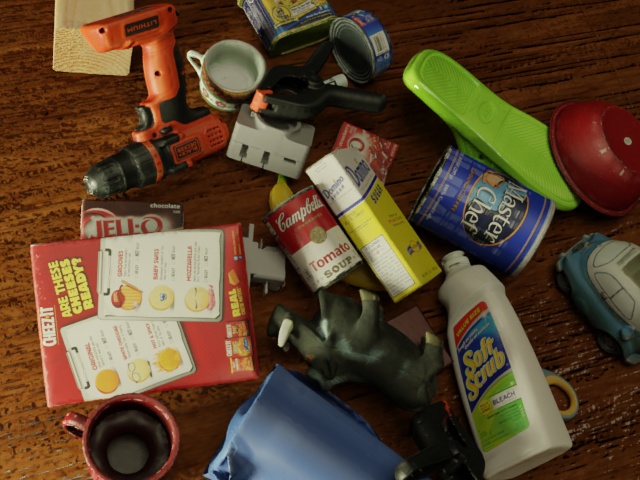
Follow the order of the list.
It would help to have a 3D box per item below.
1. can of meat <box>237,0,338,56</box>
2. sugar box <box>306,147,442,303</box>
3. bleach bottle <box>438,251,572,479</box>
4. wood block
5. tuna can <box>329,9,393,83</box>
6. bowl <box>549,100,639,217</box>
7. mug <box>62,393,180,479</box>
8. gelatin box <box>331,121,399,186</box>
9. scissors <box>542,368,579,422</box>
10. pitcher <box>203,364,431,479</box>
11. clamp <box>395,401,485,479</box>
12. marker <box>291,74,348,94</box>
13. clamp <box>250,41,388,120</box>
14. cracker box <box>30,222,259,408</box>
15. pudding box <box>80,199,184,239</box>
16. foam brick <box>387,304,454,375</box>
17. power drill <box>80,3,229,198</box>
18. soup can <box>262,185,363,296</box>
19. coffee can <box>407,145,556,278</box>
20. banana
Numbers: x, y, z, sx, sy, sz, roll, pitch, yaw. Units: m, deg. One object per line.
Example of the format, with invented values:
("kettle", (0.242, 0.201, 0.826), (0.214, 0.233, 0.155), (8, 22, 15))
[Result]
("can of meat", (-0.038, -0.284, 1.327), (0.102, 0.057, 0.084), (-23, 75, -22))
("sugar box", (0.062, -0.021, 1.189), (0.048, 0.093, 0.176), (-33, 87, 21))
("bleach bottle", (0.185, 0.130, 1.182), (0.067, 0.103, 0.251), (13, 50, -48))
("wood block", (-0.267, -0.308, 1.264), (0.090, 0.091, 0.206), (2, 66, -14))
("tuna can", (0.051, -0.238, 1.310), (0.033, 0.086, 0.086), (-30, 76, -26))
("bowl", (0.358, -0.112, 1.313), (0.161, 0.055, 0.162), (17, 58, -30))
("mug", (-0.200, 0.202, 1.056), (0.117, 0.082, 0.093), (22, 63, -4))
("gelatin box", (0.045, -0.088, 1.273), (0.073, 0.030, 0.089), (23, 63, -2))
("scissors", (0.237, 0.132, 1.228), (0.096, 0.016, 0.202), (-4, 68, -16))
("pitcher", (0.018, 0.237, 1.077), (0.243, 0.145, 0.149), (34, 75, -1))
("clamp", (0.141, 0.233, 1.079), (0.164, 0.210, 0.036), (40, 105, -8))
("marker", (-0.021, -0.175, 1.302), (0.121, 0.020, 0.020), (-23, 74, -22))
("clamp", (-0.003, -0.174, 1.254), (0.120, 0.039, 0.171), (39, 47, 21))
("cracker box", (-0.179, 0.075, 1.097), (0.213, 0.072, 0.164), (-7, 85, -10))
("pudding box", (-0.206, 0.003, 1.167), (0.113, 0.039, 0.090), (2, 65, -13))
("foam brick", (0.101, 0.122, 1.180), (0.051, 0.053, 0.078), (-26, 75, -23))
("power drill", (-0.199, -0.155, 1.178), (0.184, 0.057, 0.187), (-28, 115, -33))
("soup can", (-0.008, 0.001, 1.161), (0.068, 0.069, 0.102), (-32, 86, -24))
("coffee can", (0.187, -0.033, 1.241), (0.140, 0.103, 0.102), (28, 63, 0))
("banana", (0.005, -0.001, 1.221), (0.069, 0.037, 0.198), (-40, 80, -25))
